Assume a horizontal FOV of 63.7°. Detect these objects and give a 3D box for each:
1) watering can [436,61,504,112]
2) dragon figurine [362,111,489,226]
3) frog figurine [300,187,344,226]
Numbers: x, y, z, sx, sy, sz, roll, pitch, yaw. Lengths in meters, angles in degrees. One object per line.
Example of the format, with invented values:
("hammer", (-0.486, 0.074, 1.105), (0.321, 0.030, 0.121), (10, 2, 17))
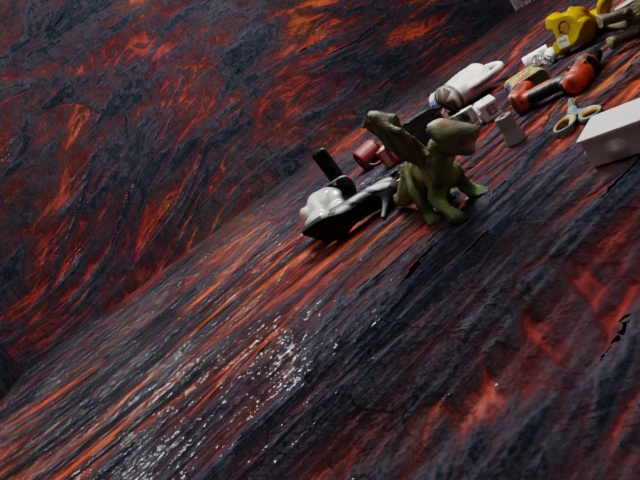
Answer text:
("watering can", (0.502, -0.538, 1.796), (0.225, 0.103, 0.350), (-36, 13, -2))
("dragon figurine", (0.170, -0.148, 0.955), (0.123, 0.240, 0.410), (-43, 16, -14))
("frog figurine", (0.004, -0.068, 1.343), (0.137, 0.121, 0.161), (-4, 16, 31))
